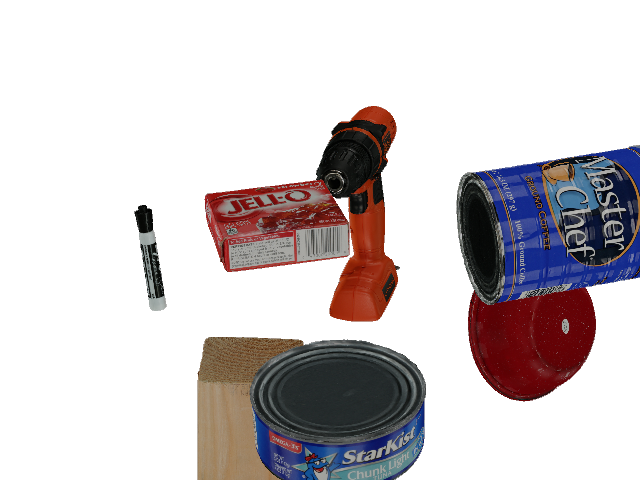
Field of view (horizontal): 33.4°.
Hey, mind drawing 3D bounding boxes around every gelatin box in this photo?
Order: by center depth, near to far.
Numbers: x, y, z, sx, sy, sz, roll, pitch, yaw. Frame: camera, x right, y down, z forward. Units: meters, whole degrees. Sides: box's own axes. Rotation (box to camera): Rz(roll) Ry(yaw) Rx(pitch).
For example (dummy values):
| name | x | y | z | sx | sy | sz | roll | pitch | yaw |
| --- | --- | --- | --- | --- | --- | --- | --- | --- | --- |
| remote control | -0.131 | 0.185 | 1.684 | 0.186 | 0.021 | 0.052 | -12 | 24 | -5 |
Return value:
| name | x | y | z | sx | sy | sz | roll | pitch | yaw |
| --- | --- | --- | --- | --- | --- | --- | --- | --- | --- |
| gelatin box | -0.031 | -0.012 | 0.740 | 0.089 | 0.030 | 0.073 | -7 | 28 | -12 |

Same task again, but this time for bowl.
| name | x | y | z | sx | sy | sz | roll | pitch | yaw |
| --- | --- | --- | --- | --- | --- | --- | --- | --- | --- |
| bowl | 0.228 | 0.085 | 1.084 | 0.161 | 0.162 | 0.055 | 0 | -1 | -33 |

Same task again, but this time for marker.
| name | x | y | z | sx | sy | sz | roll | pitch | yaw |
| --- | --- | --- | --- | --- | --- | --- | --- | --- | --- |
| marker | -0.187 | 0.019 | 1.171 | 0.020 | 0.121 | 0.020 | -5 | 21 | 2 |

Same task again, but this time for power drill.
| name | x | y | z | sx | sy | sz | roll | pitch | yaw |
| --- | --- | --- | --- | --- | --- | --- | --- | --- | --- |
| power drill | 0.037 | -0.021 | 1.019 | 0.057 | 0.188 | 0.184 | 6 | 24 | 15 |

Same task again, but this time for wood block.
| name | x | y | z | sx | sy | sz | roll | pitch | yaw |
| --- | --- | --- | --- | --- | --- | --- | --- | --- | --- |
| wood block | -0.063 | 0.199 | 0.956 | 0.090 | 0.206 | 0.091 | 2 | 20 | -2 |

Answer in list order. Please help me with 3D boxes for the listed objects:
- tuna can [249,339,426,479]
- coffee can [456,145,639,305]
| name | x | y | z | sx | sy | sz | roll | pitch | yaw |
| --- | --- | --- | --- | --- | --- | --- | --- | --- | --- |
| tuna can | 0.009 | 0.085 | 0.524 | 0.086 | 0.034 | 0.086 | -2 | 26 | 1 |
| coffee can | 0.186 | -0.012 | 0.816 | 0.140 | 0.103 | 0.103 | -9 | 1 | -8 |
